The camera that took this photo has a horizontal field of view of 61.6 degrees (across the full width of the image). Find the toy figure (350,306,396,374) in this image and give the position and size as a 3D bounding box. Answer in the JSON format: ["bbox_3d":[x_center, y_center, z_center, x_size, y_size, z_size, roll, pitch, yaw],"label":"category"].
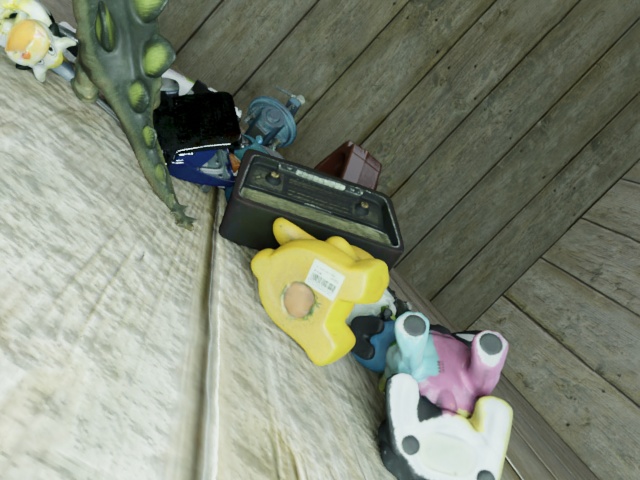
[{"bbox_3d":[0.095,0.142,0.714,0.180,0.082,0.089,34,13,-46],"label":"toy figure"}]

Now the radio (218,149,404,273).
[{"bbox_3d":[-0.009,-0.033,0.715,0.229,0.073,0.131,18,37,-14],"label":"radio"}]

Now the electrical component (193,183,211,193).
[{"bbox_3d":[-0.191,-0.103,0.793,0.063,0.021,0.094,39,9,-38],"label":"electrical component"}]

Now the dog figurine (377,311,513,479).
[{"bbox_3d":[0.110,0.164,0.549,0.109,0.191,0.219,7,-24,3],"label":"dog figurine"}]

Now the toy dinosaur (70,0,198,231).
[{"bbox_3d":[-0.228,-0.222,0.611,0.198,0.105,0.471,-24,-94,63],"label":"toy dinosaur"}]

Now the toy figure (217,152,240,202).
[{"bbox_3d":[-0.128,-0.082,0.813,0.058,0.064,0.154,-16,69,-45],"label":"toy figure"}]

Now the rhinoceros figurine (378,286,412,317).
[{"bbox_3d":[0.121,0.110,1.132,0.190,0.073,0.112,40,6,-30],"label":"rhinoceros figurine"}]

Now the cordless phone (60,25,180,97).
[{"bbox_3d":[-0.301,-0.244,0.783,0.184,0.088,0.147,36,9,-27],"label":"cordless phone"}]

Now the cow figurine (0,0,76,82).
[{"bbox_3d":[-0.322,-0.227,0.590,0.167,0.068,0.098,50,4,27],"label":"cow figurine"}]

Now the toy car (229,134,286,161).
[{"bbox_3d":[-0.100,-0.110,0.905,0.103,0.109,0.162,-13,49,-34],"label":"toy car"}]

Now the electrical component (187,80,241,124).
[{"bbox_3d":[-0.196,-0.185,0.883,0.058,0.115,0.134,31,14,-45],"label":"electrical component"}]

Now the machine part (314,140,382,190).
[{"bbox_3d":[0.027,-0.086,1.096,0.087,0.201,0.201,33,54,-19],"label":"machine part"}]

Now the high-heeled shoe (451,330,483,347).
[{"bbox_3d":[0.198,0.168,0.886,0.086,0.145,0.249,44,8,-9],"label":"high-heeled shoe"}]

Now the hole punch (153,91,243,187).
[{"bbox_3d":[-0.170,-0.135,0.737,0.092,0.116,0.142,104,-24,-55],"label":"hole punch"}]

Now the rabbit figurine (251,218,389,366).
[{"bbox_3d":[0.005,0.047,0.607,0.163,0.121,0.173,23,17,25],"label":"rabbit figurine"}]

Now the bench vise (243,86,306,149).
[{"bbox_3d":[-0.113,-0.237,1.170,0.129,0.240,0.223,37,-36,2],"label":"bench vise"}]
